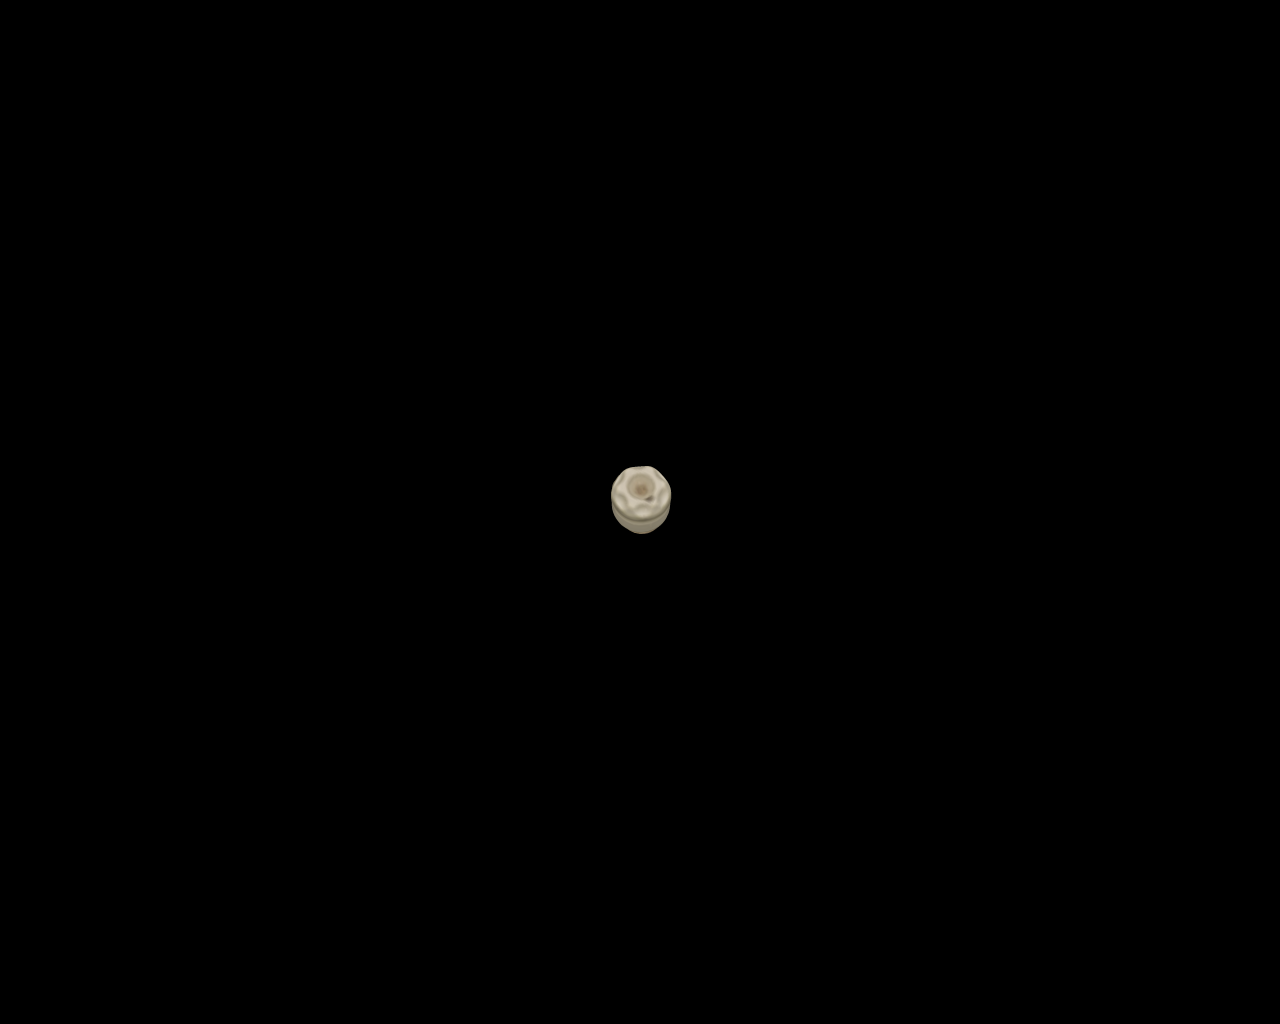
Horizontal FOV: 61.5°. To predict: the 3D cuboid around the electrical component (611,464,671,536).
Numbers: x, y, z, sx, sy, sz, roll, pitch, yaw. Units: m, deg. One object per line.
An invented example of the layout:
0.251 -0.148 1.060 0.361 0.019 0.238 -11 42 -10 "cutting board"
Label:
0.001 -0.003 0.650 0.035 0.035 0.061 0 -25 0 "electrical component"
